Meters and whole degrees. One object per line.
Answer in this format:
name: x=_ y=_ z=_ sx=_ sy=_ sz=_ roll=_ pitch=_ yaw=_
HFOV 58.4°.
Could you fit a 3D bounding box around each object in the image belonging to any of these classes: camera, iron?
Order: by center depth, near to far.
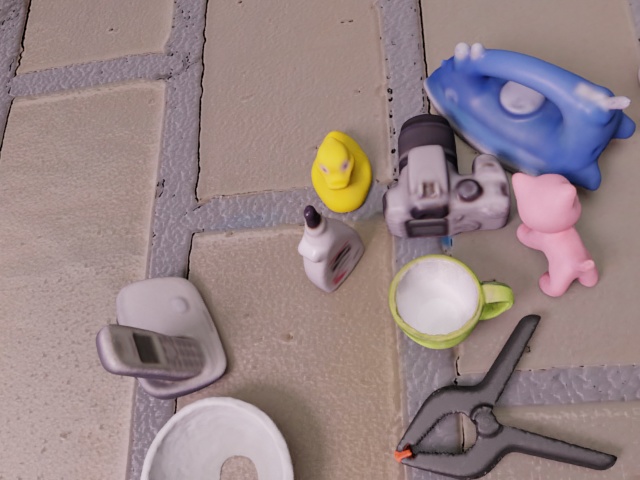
iron: x=0.226 y=-0.167 z=0.658 sx=0.257 sy=0.142 sz=0.119 roll=32 pitch=80 yaw=21
camera: x=0.143 y=-0.082 z=0.668 sx=0.143 sy=0.101 sz=0.137 roll=-5 pitch=69 yaw=11

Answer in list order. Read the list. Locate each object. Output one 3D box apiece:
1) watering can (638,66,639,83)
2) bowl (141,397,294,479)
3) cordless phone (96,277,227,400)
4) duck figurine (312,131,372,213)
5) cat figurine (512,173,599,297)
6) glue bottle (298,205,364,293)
watering can: x=0.419 y=-0.223 z=0.606 sx=0.100 sy=0.194 sz=0.173 roll=2 pitch=71 yaw=14
bowl: x=-0.100 y=0.257 z=0.611 sx=0.167 sy=0.075 sz=0.167 roll=-4 pitch=69 yaw=11
cordless phone: x=-0.188 y=0.097 z=0.630 sx=0.094 sy=0.185 sz=0.147 roll=-31 pitch=66 yaw=0
duck figurine: x=0.021 y=-0.096 z=0.708 sx=0.077 sy=0.086 sz=0.104 roll=-9 pitch=68 yaw=10
cat figurine: x=0.253 y=-0.015 z=0.609 sx=0.067 sy=0.118 sz=0.127 roll=-23 pitch=67 yaw=4
glue bottle: x=0.006 y=0.002 z=0.628 sx=0.037 sy=0.173 sz=0.078 roll=30 pitch=79 yaw=21
